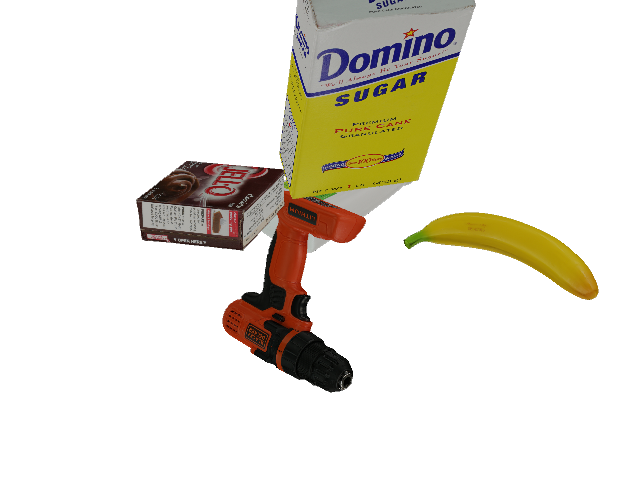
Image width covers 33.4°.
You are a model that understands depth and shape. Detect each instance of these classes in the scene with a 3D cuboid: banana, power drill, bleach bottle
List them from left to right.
[{"bbox_3d":[-0.016,0.052,1.149,0.185,0.188,0.057,25,10,37],"label":"power drill"},{"bbox_3d":[0.038,-0.075,1.345,0.103,0.068,0.250,25,43,34],"label":"bleach bottle"},{"bbox_3d":[0.185,0.009,1.053,0.198,0.069,0.037,15,-31,26],"label":"banana"}]

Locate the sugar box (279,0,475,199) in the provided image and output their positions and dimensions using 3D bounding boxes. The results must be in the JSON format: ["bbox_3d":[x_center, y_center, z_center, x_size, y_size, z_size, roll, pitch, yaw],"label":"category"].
[{"bbox_3d":[0.028,-0.093,0.651,0.093,0.048,0.176,-10,-26,-11],"label":"sugar box"}]

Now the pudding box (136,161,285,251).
[{"bbox_3d":[-0.086,-0.031,0.871,0.090,0.039,0.113,5,24,14],"label":"pudding box"}]
